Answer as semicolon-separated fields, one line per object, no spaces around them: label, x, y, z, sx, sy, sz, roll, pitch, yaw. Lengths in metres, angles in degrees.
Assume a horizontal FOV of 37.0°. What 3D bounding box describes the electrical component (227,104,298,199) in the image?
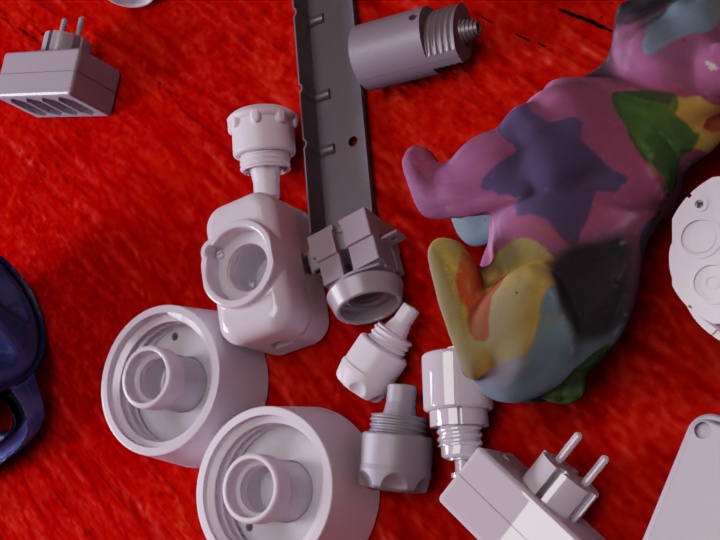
electrical component;-0.064;-0.078;0.726;0.048;0.048;0.062;-9;80;29

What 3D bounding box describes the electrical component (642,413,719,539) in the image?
electrical component;0.181;0.134;0.516;0.078;0.057;0.113;22;89;33

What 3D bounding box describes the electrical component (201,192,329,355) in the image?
electrical component;-0.062;0.002;0.694;0.054;0.059;0.095;-20;68;25

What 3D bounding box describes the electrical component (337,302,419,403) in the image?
electrical component;0.014;0.048;0.651;0.035;0.035;0.061;36;95;32

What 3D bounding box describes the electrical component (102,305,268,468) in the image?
electrical component;-0.122;0.074;0.710;0.108;0.060;0.108;-8;73;29

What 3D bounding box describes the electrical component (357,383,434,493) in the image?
electrical component;0.022;0.098;0.628;0.043;0.043;0.062;-1;75;31

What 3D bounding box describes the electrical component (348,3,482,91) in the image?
electrical component;0.038;-0.143;0.681;0.081;0.043;0.043;-9;73;28

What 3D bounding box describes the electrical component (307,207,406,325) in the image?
electrical component;0.000;0.000;0.667;0.066;0.048;0.055;-27;57;22

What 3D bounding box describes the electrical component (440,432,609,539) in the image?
electrical component;0.101;0.122;0.572;0.083;0.047;0.075;41;100;32

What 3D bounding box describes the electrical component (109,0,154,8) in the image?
electrical component;-0.178;-0.238;0.834;0.066;0.048;0.055;-13;63;27

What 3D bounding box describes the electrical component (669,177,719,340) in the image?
electrical component;0.181;-0.005;0.486;0.080;0.051;0.080;-8;73;29

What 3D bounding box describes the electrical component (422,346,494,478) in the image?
electrical component;0.056;0.079;0.614;0.040;0.040;0.078;-10;73;29

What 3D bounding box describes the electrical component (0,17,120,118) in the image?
electrical component;-0.234;-0.164;0.847;0.083;0.047;0.075;4;78;31

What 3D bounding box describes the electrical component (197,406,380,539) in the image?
electrical component;-0.049;0.133;0.651;0.108;0.060;0.108;-8;73;29
